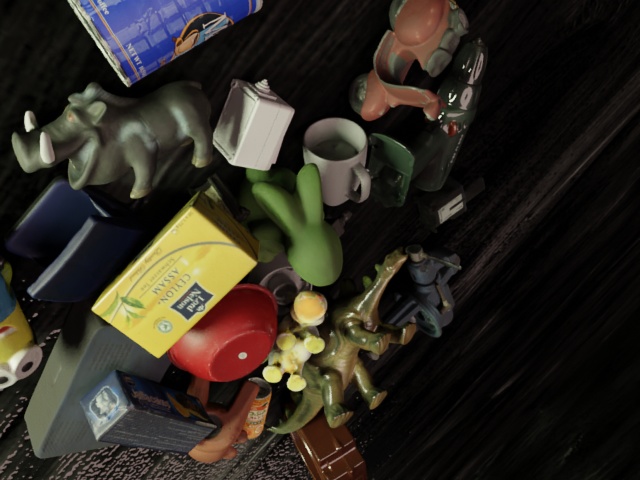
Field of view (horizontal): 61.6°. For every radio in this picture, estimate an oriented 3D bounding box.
[{"bbox_3d":[-0.285,0.178,0.713,0.131,0.073,0.229,11,119,-46],"label":"radio"}]

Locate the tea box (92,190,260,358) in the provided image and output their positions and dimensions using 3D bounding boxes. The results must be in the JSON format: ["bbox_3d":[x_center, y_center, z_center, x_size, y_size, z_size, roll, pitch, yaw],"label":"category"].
[{"bbox_3d":[-0.160,0.039,0.608,0.098,0.068,0.169,41,103,-17],"label":"tea box"}]

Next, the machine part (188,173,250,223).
[{"bbox_3d":[-0.151,-0.012,0.661,0.139,0.084,0.039,-46,167,17],"label":"machine part"}]

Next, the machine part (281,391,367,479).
[{"bbox_3d":[0.005,0.398,1.052,0.087,0.202,0.200,-25,138,-15],"label":"machine part"}]

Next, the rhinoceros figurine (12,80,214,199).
[{"bbox_3d":[-0.196,-0.103,0.532,0.190,0.073,0.112,-24,138,-23],"label":"rhinoceros figurine"}]

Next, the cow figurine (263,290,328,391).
[{"bbox_3d":[-0.029,0.130,0.791,0.068,0.098,0.167,18,117,-9],"label":"cow figurine"}]

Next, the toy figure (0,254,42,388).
[{"bbox_3d":[-0.350,0.076,0.560,0.082,0.089,0.179,-15,126,-10],"label":"toy figure"}]

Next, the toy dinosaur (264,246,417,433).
[{"bbox_3d":[0.017,0.197,0.883,0.105,0.199,0.471,2,123,-42],"label":"toy dinosaur"}]

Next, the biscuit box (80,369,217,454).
[{"bbox_3d":[-0.220,0.232,0.712,0.063,0.059,0.202,-42,148,-3],"label":"biscuit box"}]

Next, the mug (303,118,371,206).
[{"bbox_3d":[0.028,-0.091,0.715,0.081,0.110,0.107,-37,154,-22],"label":"mug"}]

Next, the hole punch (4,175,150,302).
[{"bbox_3d":[-0.251,0.009,0.579,0.142,0.092,0.115,-51,144,3],"label":"hole punch"}]

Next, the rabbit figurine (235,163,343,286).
[{"bbox_3d":[-0.025,-0.024,0.671,0.121,0.170,0.158,-27,139,-20],"label":"rabbit figurine"}]

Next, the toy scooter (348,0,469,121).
[{"bbox_3d":[0.120,-0.215,0.651,0.075,0.135,0.183,15,113,-45],"label":"toy scooter"}]

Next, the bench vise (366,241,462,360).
[{"bbox_3d":[0.172,0.124,1.012,0.240,0.129,0.223,-41,143,-14],"label":"bench vise"}]

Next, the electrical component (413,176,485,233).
[{"bbox_3d":[0.226,-0.076,0.934,0.119,0.048,0.074,-39,141,-5],"label":"electrical component"}]

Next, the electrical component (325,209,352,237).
[{"bbox_3d":[-0.002,-0.002,0.787,0.102,0.078,0.045,-50,124,-39],"label":"electrical component"}]

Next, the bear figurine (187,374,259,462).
[{"bbox_3d":[-0.176,0.302,0.901,0.195,0.120,0.132,109,-5,-65],"label":"bear figurine"}]

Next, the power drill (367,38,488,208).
[{"bbox_3d":[0.148,-0.150,0.756,0.207,0.086,0.231,-44,154,-40],"label":"power drill"}]
